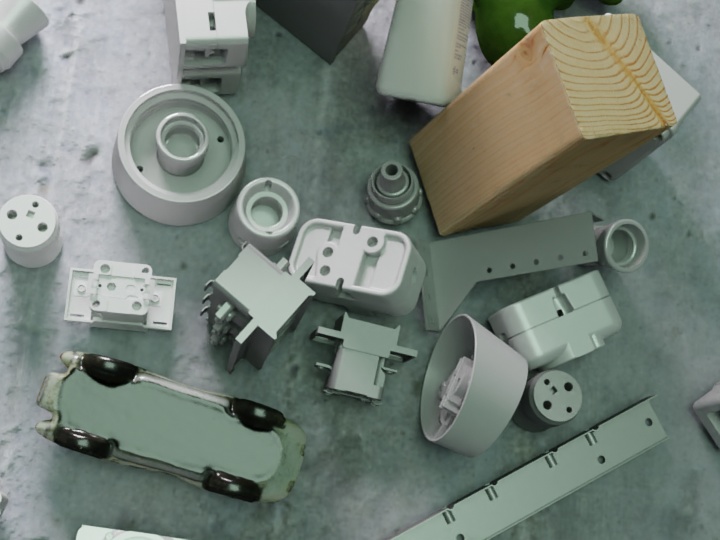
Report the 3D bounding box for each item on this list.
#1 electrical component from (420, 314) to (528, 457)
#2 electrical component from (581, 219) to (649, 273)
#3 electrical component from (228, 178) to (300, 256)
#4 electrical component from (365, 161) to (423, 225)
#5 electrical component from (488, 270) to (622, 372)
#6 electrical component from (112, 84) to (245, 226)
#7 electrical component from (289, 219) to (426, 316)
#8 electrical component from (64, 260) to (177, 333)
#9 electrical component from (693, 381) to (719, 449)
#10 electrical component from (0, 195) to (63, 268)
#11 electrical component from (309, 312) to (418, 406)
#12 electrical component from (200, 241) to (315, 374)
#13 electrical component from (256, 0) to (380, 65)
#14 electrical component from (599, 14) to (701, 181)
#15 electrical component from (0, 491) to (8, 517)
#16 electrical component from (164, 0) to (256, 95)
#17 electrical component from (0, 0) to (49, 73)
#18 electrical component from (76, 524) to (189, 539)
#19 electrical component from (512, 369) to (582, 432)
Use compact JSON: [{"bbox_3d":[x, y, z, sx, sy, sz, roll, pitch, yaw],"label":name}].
[{"bbox_3d":[0.084,0.092,0.836,0.064,0.099,0.099,31,72,-10],"label":"electrical component"},{"bbox_3d":[0.206,-0.020,0.906,0.044,0.065,0.044,-1,91,-23],"label":"electrical component"},{"bbox_3d":[-0.076,-0.043,0.860,0.055,0.047,0.055,3,76,-11],"label":"electrical component"},{"bbox_3d":[0.027,-0.068,0.879,0.048,0.062,0.048,-1,70,3],"label":"electrical component"},{"bbox_3d":[0.163,0.046,0.886,0.095,0.053,0.059,-21,82,-16],"label":"electrical component"},{"bbox_3d":[-0.142,-0.095,0.852,0.108,0.060,0.108,3,76,-12],"label":"electrical component"},{"bbox_3d":[0.000,0.000,0.847,0.095,0.059,0.053,10,72,22],"label":"electrical component"},{"bbox_3d":[-0.181,0.020,0.813,0.081,0.064,0.042,6,76,-11],"label":"electrical component"},{"bbox_3d":[0.334,0.109,0.906,0.089,0.055,0.050,-31,84,-17],"label":"electrical component"},{"bbox_3d":[-0.250,-0.029,0.815,0.045,0.055,0.045,3,76,-12],"label":"electrical component"},{"bbox_3d":[0.000,0.072,0.851,0.081,0.042,0.063,14,77,-8],"label":"electrical component"},{"bbox_3d":[-0.079,0.028,0.803,0.063,0.121,0.078,40,72,2],"label":"electrical component"},{"bbox_3d":[-0.030,-0.254,0.850,0.105,0.186,0.060,39,72,-1],"label":"electrical component"},{"bbox_3d":[0.213,-0.144,0.917,0.109,0.108,0.056,42,69,1],"label":"electrical component"},{"bbox_3d":[-0.300,0.163,0.755,0.089,0.055,0.050,25,72,-5],"label":"electrical component"},{"bbox_3d":[-0.127,-0.247,0.870,0.060,0.105,0.186,-5,77,-13],"label":"electrical component"},{"bbox_3d":[-0.282,-0.191,0.854,0.045,0.045,0.055,35,72,-2],"label":"electrical component"},{"bbox_3d":[-0.117,0.249,0.771,0.186,0.060,0.105,11,74,-9],"label":"electrical component"},{"bbox_3d":[0.150,0.106,0.867,0.045,0.055,0.045,3,74,-11],"label":"electrical component"}]
